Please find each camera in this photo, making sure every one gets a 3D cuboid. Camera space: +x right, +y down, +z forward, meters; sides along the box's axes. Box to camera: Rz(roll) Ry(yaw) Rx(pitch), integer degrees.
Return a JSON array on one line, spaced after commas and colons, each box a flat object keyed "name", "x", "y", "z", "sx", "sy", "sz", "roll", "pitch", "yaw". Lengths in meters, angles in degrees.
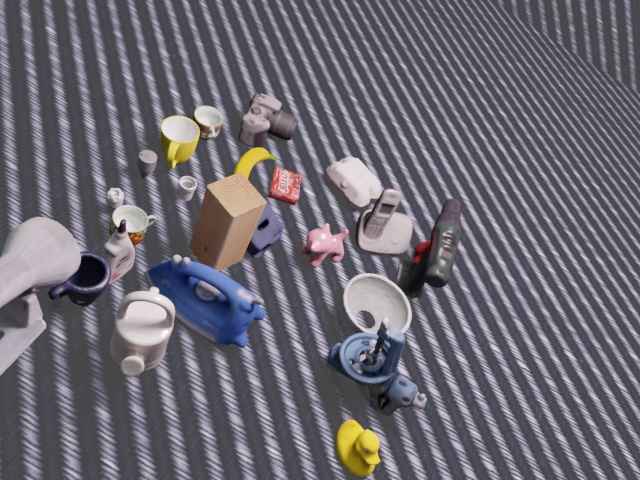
[{"name": "camera", "x": -0.131, "y": -0.316, "z": 1.525, "sx": 0.137, "sy": 0.100, "sz": 0.143, "roll": 23, "pitch": 48, "yaw": -8}]

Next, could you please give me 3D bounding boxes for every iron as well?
[{"name": "iron", "x": -0.228, "y": 0.097, "z": 1.130, "sx": 0.258, "sy": 0.141, "sz": 0.119, "roll": 31, "pitch": 48, "yaw": 0}]

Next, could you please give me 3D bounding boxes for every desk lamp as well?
[{"name": "desk lamp", "x": -0.506, "y": 0.089, "z": 0.955, "sx": 0.118, "sy": 0.213, "sz": 0.203, "roll": 30, "pitch": 48, "yaw": -1}]

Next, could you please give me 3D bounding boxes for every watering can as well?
[{"name": "watering can", "x": -0.309, "y": 0.157, "z": 1.009, "sx": 0.101, "sy": 0.194, "sz": 0.172, "roll": -3, "pitch": 56, "yaw": -27}]

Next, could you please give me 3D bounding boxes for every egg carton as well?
[{"name": "egg carton", "x": 0.090, "y": -0.153, "z": 1.524, "sx": 0.107, "sy": 0.069, "sz": 0.150, "roll": -30, "pitch": 71, "yaw": -39}]

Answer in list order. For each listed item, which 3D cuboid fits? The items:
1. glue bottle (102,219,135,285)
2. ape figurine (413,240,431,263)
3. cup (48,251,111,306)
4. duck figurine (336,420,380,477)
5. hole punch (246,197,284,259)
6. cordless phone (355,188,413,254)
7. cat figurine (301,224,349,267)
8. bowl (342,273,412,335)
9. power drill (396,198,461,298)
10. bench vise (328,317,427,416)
[{"name": "glue bottle", "x": -0.386, "y": 0.016, "z": 1.096, "sx": 0.037, "sy": 0.173, "sz": 0.078, "roll": 36, "pitch": 48, "yaw": 5}, {"name": "ape figurine", "x": 0.290, "y": 0.027, "z": 1.465, "sx": 0.076, "sy": 0.092, "sz": 0.077, "roll": -30, "pitch": 71, "yaw": -39}, {"name": "cup", "x": -0.448, "y": 0.089, "z": 1.063, "sx": 0.091, "sy": 0.095, "sz": 0.118, "roll": 41, "pitch": 48, "yaw": 9}, {"name": "duck figurine", "x": 0.080, "y": 0.388, "z": 1.088, "sx": 0.078, "sy": 0.086, "sz": 0.104, "roll": -8, "pitch": 59, "yaw": -30}, {"name": "hole punch", "x": -0.139, "y": -0.030, "z": 1.305, "sx": 0.101, "sy": 0.091, "sz": 0.109, "roll": 38, "pitch": 48, "yaw": 6}, {"name": "cordless phone", "x": 0.177, "y": -0.050, "z": 1.407, "sx": 0.148, "sy": 0.185, "sz": 0.094, "roll": 5, "pitch": 53, "yaw": -22}, {"name": "cat figurine", "x": 0.012, "y": 0.005, "z": 1.332, "sx": 0.128, "sy": 0.117, "sz": 0.067, "roll": -16, "pitch": 63, "yaw": -34}, {"name": "bowl", "x": 0.117, "y": 0.164, "z": 1.288, "sx": 0.168, "sy": 0.074, "sz": 0.167, "roll": 13, "pitch": 50, "yaw": -16}, {"name": "power drill", "x": 0.264, "y": 0.035, "z": 1.368, "sx": 0.076, "sy": 0.208, "sz": 0.229, "roll": 22, "pitch": 48, "yaw": -8}, {"name": "bench vise", "x": 0.137, "y": 0.241, "z": 1.139, "sx": 0.207, "sy": 0.219, "sz": 0.121, "roll": 25, "pitch": 48, "yaw": -5}]
